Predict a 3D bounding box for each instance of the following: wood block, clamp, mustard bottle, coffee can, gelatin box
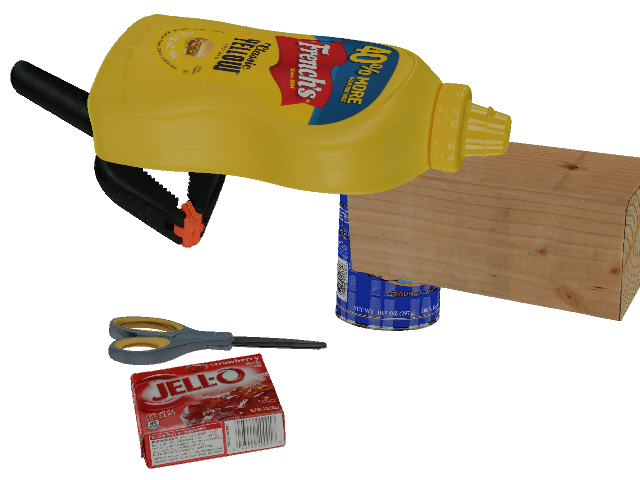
[{"bbox_3d":[0.131,-0.018,0.786,0.206,0.090,0.090,10,29,28],"label":"wood block"},{"bbox_3d":[-0.117,-0.081,0.786,0.164,0.036,0.210,-18,52,-24],"label":"clamp"},{"bbox_3d":[-0.006,-0.063,0.509,0.192,0.058,0.096,10,39,13],"label":"mustard bottle"},{"bbox_3d":[0.067,0.004,1.023,0.103,0.140,0.103,2,15,-1],"label":"coffee can"},{"bbox_3d":[-0.073,0.106,0.677,0.089,0.030,0.073,-7,24,-12],"label":"gelatin box"}]

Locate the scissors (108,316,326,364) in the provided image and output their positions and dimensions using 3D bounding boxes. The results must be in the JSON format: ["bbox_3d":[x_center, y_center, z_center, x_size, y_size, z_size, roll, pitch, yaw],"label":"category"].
[{"bbox_3d":[-0.102,0.097,0.965,0.202,0.016,0.096,7,18,12],"label":"scissors"}]
